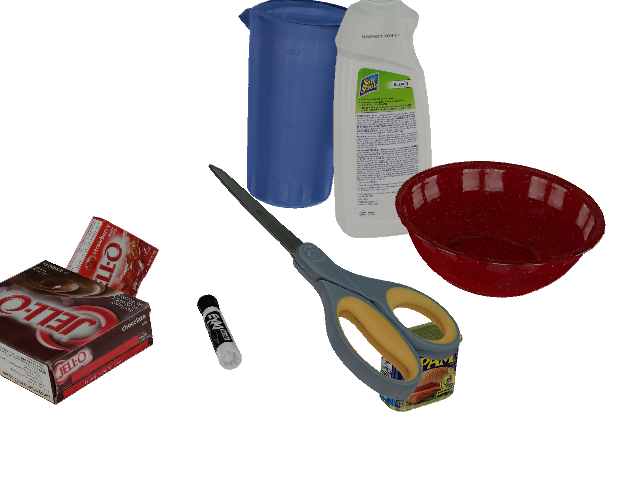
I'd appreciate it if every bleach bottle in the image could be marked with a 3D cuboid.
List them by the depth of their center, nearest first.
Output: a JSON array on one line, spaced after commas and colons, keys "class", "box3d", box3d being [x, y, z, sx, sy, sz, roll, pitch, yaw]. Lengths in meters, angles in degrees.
[{"class": "bleach bottle", "box3d": [0.063, -0.127, 1.009, 0.102, 0.251, 0.068, -7, 31, -12]}]

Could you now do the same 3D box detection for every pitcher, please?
[{"class": "pitcher", "box3d": [-0.019, -0.165, 1.305, 0.144, 0.243, 0.149, -7, 27, -25]}]

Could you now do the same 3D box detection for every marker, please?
[{"class": "marker", "box3d": [-0.088, 0.076, 0.915, 0.020, 0.020, 0.121, 0, 19, -16]}]

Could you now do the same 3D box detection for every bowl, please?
[{"class": "bowl", "box3d": [0.136, -0.003, 0.837, 0.162, 0.055, 0.162, 2, 31, -1]}]

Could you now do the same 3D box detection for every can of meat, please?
[{"class": "can of meat", "box3d": [0.123, 0.158, 1.332, 0.101, 0.084, 0.058, -12, 29, -28]}]

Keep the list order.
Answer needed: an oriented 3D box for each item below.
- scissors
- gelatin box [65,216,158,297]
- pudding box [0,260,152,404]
[{"class": "scissors", "box3d": [0.013, 0.016, 0.662, 0.096, 0.016, 0.202, -6, 47, -35]}, {"class": "gelatin box", "box3d": [-0.217, 0.031, 1.087, 0.073, 0.089, 0.030, 32, -11, -38]}, {"class": "pudding box", "box3d": [-0.186, 0.060, 0.732, 0.114, 0.039, 0.089, 16, 31, 34]}]
